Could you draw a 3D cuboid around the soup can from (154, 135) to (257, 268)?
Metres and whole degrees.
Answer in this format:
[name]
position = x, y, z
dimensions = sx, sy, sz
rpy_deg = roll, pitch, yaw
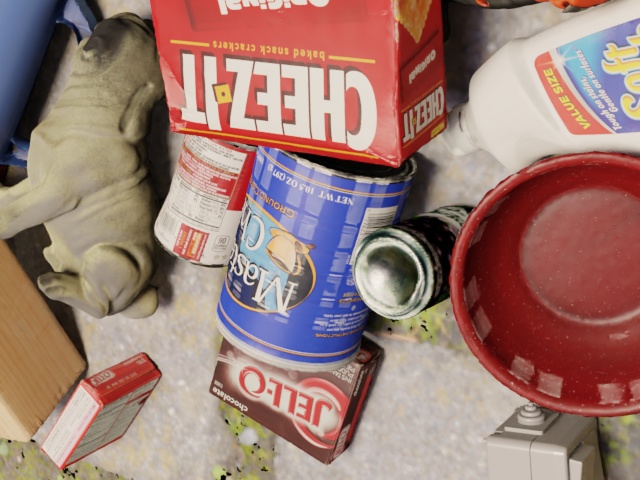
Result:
[soup can]
position = -0.073, -0.040, 0.756
dimensions = 0.069, 0.068, 0.102
rpy_deg = 34, 119, 21

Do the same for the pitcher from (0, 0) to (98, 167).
[pitcher]
position = -0.248, -0.175, 0.808
dimensions = 0.145, 0.148, 0.243
rpy_deg = 50, 121, 30

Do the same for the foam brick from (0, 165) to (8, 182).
[foam brick]
position = -0.309, -0.061, 0.896
dimensions = 0.053, 0.078, 0.051
rpy_deg = 35, 117, 21

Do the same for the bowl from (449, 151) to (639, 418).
[bowl]
position = 0.158, 0.019, 0.616
dimensions = 0.162, 0.055, 0.162
rpy_deg = 6, 113, 13

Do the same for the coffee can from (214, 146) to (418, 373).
[coffee can]
position = -0.005, 0.001, 0.701
dimensions = 0.103, 0.102, 0.140
rpy_deg = 28, 116, 24

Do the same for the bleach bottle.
[bleach bottle]
position = 0.181, -0.084, 0.586
dimensions = 0.251, 0.067, 0.102
rpy_deg = -15, 94, 37

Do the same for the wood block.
[wood block]
position = -0.287, 0.056, 0.854
dimensions = 0.090, 0.090, 0.206
rpy_deg = 1, 131, 32

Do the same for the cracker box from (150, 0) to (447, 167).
[cracker box]
position = -0.019, -0.158, 0.593
dimensions = 0.164, 0.072, 0.214
rpy_deg = 12, 122, 29

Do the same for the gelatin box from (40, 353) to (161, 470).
[gelatin box]
position = -0.178, 0.138, 0.867
dimensions = 0.030, 0.073, 0.089
rpy_deg = 44, 122, 15

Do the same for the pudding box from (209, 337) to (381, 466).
[pudding box]
position = -0.020, 0.096, 0.775
dimensions = 0.114, 0.039, 0.090
rpy_deg = 29, 118, 24

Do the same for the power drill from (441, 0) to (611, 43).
[power drill]
position = 0.078, -0.189, 0.597
dimensions = 0.188, 0.057, 0.184
rpy_deg = 5, 115, 53
